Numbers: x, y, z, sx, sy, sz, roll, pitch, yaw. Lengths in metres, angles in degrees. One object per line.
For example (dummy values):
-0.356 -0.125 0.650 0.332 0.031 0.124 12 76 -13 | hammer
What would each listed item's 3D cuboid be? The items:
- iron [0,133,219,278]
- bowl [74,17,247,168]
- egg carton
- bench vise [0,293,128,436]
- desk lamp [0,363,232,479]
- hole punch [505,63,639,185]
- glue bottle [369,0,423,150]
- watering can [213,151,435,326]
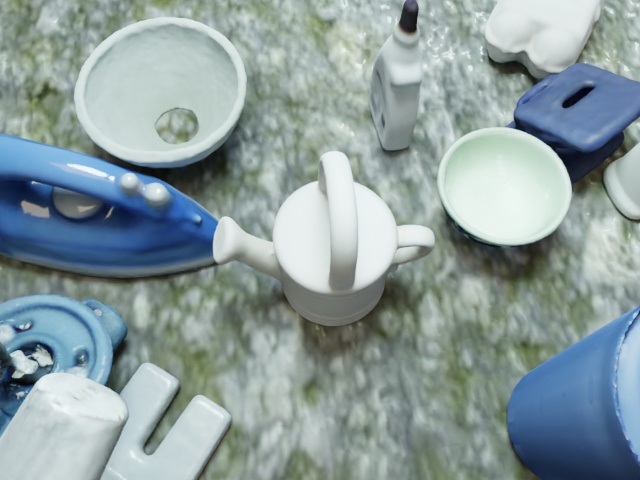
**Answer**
-0.204 -0.040 0.510 0.258 0.141 0.119 10 70 4 | iron
-0.153 -0.137 0.583 0.167 0.075 0.167 0 69 0 | bowl
0.248 -0.251 0.628 0.107 0.069 0.150 25 71 9 | egg carton
-0.228 0.122 0.407 0.121 0.220 0.207 9 69 4 | bench vise
-0.172 0.176 0.390 0.117 0.213 0.203 28 72 11 | desk lamp
0.253 -0.125 0.569 0.109 0.091 0.101 -37 73 -13 | hole punch
0.075 -0.158 0.538 0.037 0.173 0.078 -11 69 -3 | glue bottle
0.005 0.004 0.465 0.173 0.194 0.101 -24 71 -8 | watering can
